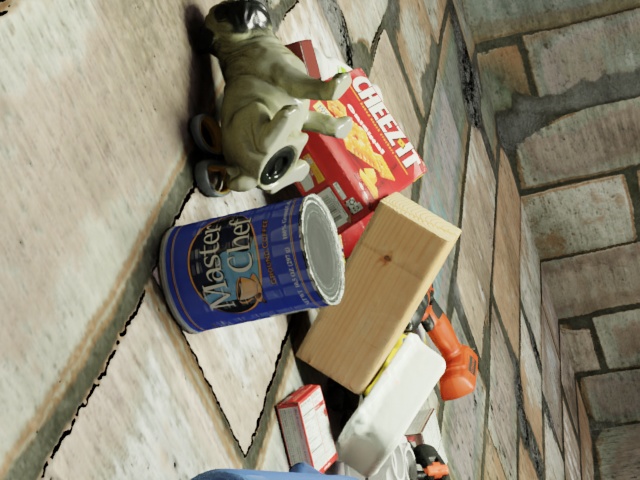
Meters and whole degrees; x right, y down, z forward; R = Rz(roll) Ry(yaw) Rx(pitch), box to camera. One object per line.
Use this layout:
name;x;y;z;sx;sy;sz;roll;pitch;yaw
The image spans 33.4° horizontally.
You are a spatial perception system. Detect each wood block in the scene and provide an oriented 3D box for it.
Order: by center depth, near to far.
wood block;0.067;0.060;1.217;0.206;0.091;0.090;-61;170;16

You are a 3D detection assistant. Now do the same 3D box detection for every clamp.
clamp;0.131;0.306;1.420;0.172;0.039;0.120;114;-35;-60

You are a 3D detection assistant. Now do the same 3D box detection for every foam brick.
foam brick;-0.046;-0.202;1.265;0.051;0.078;0.053;-42;118;-71

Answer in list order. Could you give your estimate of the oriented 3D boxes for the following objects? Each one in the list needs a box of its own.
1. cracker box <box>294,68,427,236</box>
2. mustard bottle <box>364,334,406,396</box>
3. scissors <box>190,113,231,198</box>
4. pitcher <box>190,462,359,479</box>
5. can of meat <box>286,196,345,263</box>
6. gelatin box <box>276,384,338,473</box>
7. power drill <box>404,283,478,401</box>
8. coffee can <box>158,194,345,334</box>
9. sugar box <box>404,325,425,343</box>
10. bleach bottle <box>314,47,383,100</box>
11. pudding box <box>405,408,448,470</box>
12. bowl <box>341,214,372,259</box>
cracker box;0.032;-0.112;1.284;0.164;0.072;0.213;57;29;-2
mustard bottle;0.109;0.183;1.497;0.191;0.058;0.096;-28;101;-72
scissors;-0.094;-0.095;1.147;0.201;0.016;0.096;-41;117;-70
pitcher;-0.028;0.270;0.920;0.242;0.149;0.145;32;76;-60
can of meat;-0.008;0.002;1.275;0.102;0.057;0.084;39;39;-63
gelatin box;-0.014;0.209;1.159;0.073;0.030;0.089;-24;100;-70
power drill;0.160;0.131;1.509;0.187;0.057;0.184;63;22;-18
coffee can;-0.060;0.023;0.969;0.102;0.140;0.103;-13;90;-71
sugar box;0.105;0.091;1.568;0.176;0.048;0.093;46;35;-51
bleach bottle;0.018;-0.211;1.488;0.250;0.068;0.102;31;48;-62
pudding box;0.154;0.309;1.578;0.113;0.039;0.090;-33;109;-73
bowl;0.032;-0.049;1.429;0.162;0.055;0.162;-13;90;-72
